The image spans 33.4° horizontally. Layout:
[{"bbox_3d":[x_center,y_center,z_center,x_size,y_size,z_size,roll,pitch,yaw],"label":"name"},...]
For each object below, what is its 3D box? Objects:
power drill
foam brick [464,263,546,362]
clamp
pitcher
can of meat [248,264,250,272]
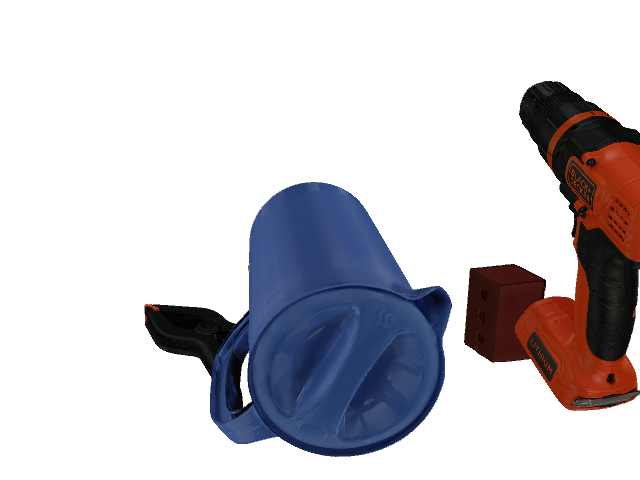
[{"bbox_3d":[0.174,0.004,0.716,0.057,0.188,0.184,-8,35,-10],"label":"power drill"},{"bbox_3d":[0.169,0.067,0.984,0.051,0.078,0.053,-6,18,-24],"label":"foam brick"},{"bbox_3d":[-0.133,0.120,1.259,0.210,0.036,0.164,14,24,24],"label":"clamp"},{"bbox_3d":[-0.004,0.050,0.814,0.149,0.145,0.243,6,22,-10],"label":"pitcher"},{"bbox_3d":[-0.026,0.057,1.100,0.058,0.084,0.101,17,27,35],"label":"can of meat"}]
